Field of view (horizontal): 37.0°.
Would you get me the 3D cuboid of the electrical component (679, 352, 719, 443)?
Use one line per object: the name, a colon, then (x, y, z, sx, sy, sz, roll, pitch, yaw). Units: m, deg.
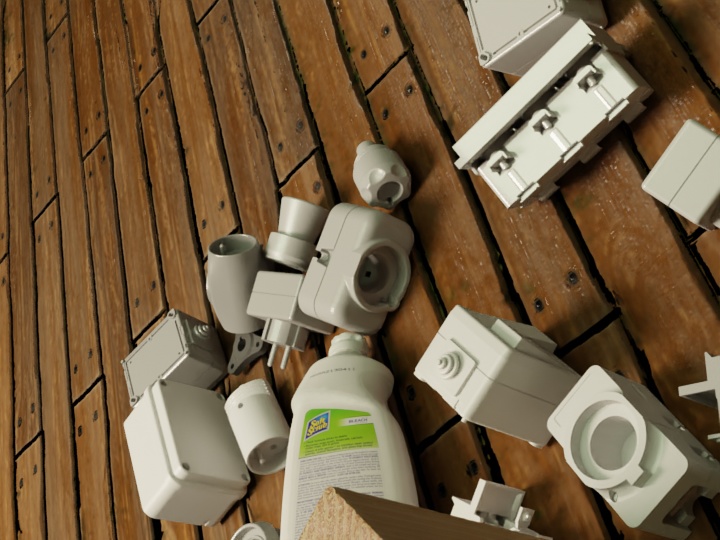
electrical component: (0.216, 0.073, 0.566, 0.081, 0.042, 0.063, -22, 60, 43)

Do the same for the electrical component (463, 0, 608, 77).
electrical component: (0.133, -0.189, 0.774, 0.096, 0.061, 0.061, -30, 65, 45)

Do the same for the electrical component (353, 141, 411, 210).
electrical component: (0.015, -0.081, 0.877, 0.043, 0.043, 0.062, -49, 41, 22)

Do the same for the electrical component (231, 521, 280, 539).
electrical component: (-0.064, 0.221, 0.808, 0.058, 0.057, 0.078, 3, 74, 50)

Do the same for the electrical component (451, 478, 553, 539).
electrical component: (0.084, 0.176, 0.669, 0.064, 0.042, 0.081, 18, 87, 50)

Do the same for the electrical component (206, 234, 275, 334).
electrical component: (-0.100, 0.004, 0.955, 0.044, 0.077, 0.079, 2, 28, 17)

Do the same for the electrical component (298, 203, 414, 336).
electrical component: (0.000, 0.000, 0.845, 0.059, 0.054, 0.095, 17, 85, 52)

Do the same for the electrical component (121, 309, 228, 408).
electrical component: (-0.164, 0.086, 0.995, 0.096, 0.061, 0.061, -44, 43, 17)

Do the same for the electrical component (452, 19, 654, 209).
electrical component: (0.132, -0.101, 0.728, 0.121, 0.079, 0.063, -44, 73, 26)

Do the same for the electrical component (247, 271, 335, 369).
electrical component: (-0.060, 0.045, 0.898, 0.066, 0.047, 0.076, 4, 76, 50)

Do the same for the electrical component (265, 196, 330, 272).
electrical component: (-0.054, -0.031, 0.932, 0.045, 0.045, 0.055, 11, 81, 51)

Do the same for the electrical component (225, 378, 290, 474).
electrical component: (-0.085, 0.125, 0.891, 0.043, 0.043, 0.081, -52, 41, 19)

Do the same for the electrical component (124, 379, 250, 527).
electrical component: (-0.149, 0.155, 0.923, 0.057, 0.078, 0.113, -51, 41, 24)

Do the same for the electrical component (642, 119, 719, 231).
electrical component: (0.212, -0.043, 0.617, 0.077, 0.066, 0.047, 38, 104, 21)

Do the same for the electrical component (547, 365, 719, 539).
electrical component: (0.155, 0.102, 0.611, 0.050, 0.056, 0.089, -55, 40, 15)

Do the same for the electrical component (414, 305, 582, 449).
electrical component: (0.086, 0.062, 0.678, 0.061, 0.096, 0.062, -59, 39, 9)
